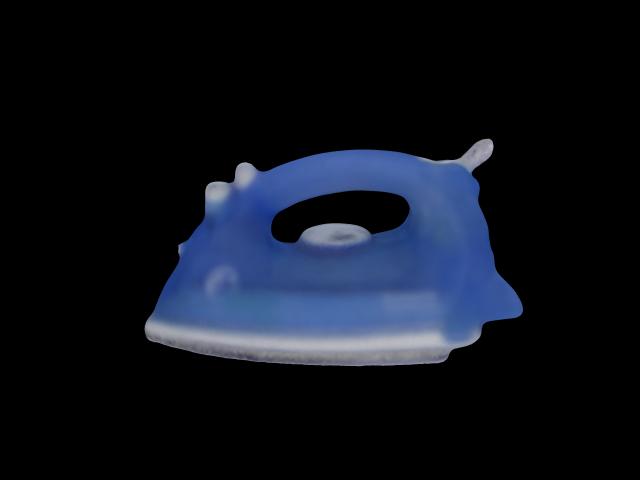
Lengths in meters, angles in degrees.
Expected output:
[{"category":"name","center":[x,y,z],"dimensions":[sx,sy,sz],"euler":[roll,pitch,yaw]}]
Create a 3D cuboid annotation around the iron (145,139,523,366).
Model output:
[{"category":"iron","center":[0.004,0.001,0.400],"dimensions":[0.258,0.141,0.118],"euler":[-1,15,-5]}]
